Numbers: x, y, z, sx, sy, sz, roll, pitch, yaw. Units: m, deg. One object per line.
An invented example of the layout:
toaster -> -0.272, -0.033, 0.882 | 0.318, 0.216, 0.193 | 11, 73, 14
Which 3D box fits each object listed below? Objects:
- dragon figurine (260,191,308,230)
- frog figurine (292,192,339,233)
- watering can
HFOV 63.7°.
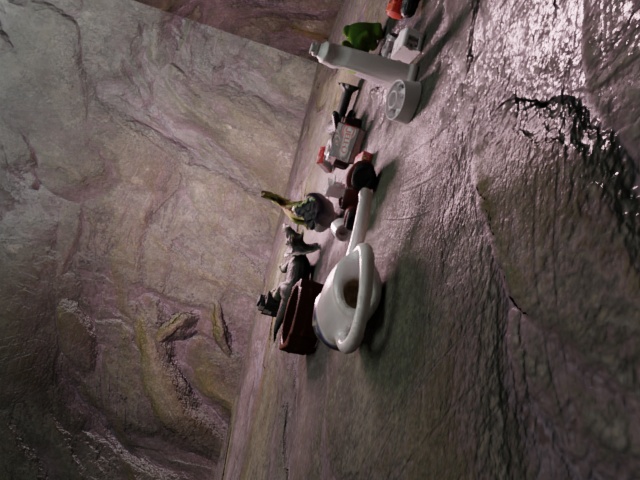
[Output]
dragon figurine -> -0.147, -0.141, 2.192 | 0.412, 0.242, 0.122 | -129, 60, -81
frog figurine -> 0.005, -0.082, 1.635 | 0.159, 0.138, 0.122 | 13, -82, -56
watering can -> 0.064, 0.077, 1.047 | 0.219, 0.104, 0.356 | 117, 165, -50
